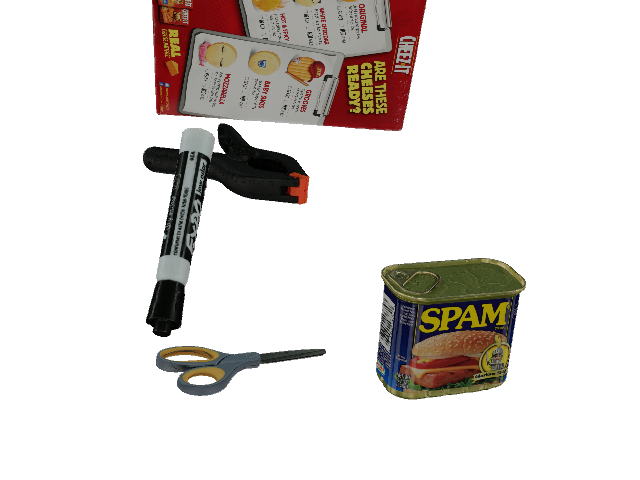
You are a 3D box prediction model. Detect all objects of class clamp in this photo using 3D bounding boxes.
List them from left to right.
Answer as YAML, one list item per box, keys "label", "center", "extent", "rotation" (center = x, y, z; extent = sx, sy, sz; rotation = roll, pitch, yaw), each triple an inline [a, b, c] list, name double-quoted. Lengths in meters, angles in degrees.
- label: "clamp"
  center: [-0.088, -0.072, 1.047]
  extent: [0.120, 0.039, 0.172]
  rotation: [-26, 36, -35]

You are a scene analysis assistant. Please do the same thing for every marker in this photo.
- label: "marker"
  center: [-0.076, -0.005, 0.585]
  extent: [0.020, 0.121, 0.020]
  rotation: [6, -24, 3]

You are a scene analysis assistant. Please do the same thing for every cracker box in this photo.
- label: "cracker box"
  center: [-0.029, -0.177, 0.878]
  extent: [0.213, 0.072, 0.164]
  rotation: [3, -41, -4]

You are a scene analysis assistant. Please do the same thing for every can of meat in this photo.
- label: "can of meat"
  center: [0.092, 0.064, 0.779]
  extent: [0.102, 0.084, 0.057]
  rotation: [-4, 24, -18]

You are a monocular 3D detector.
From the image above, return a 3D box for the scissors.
- label: "scissors"
  center: [-0.081, 0.144, 1.190]
  extent: [0.201, 0.016, 0.096]
  rotation: [3, 25, -14]
